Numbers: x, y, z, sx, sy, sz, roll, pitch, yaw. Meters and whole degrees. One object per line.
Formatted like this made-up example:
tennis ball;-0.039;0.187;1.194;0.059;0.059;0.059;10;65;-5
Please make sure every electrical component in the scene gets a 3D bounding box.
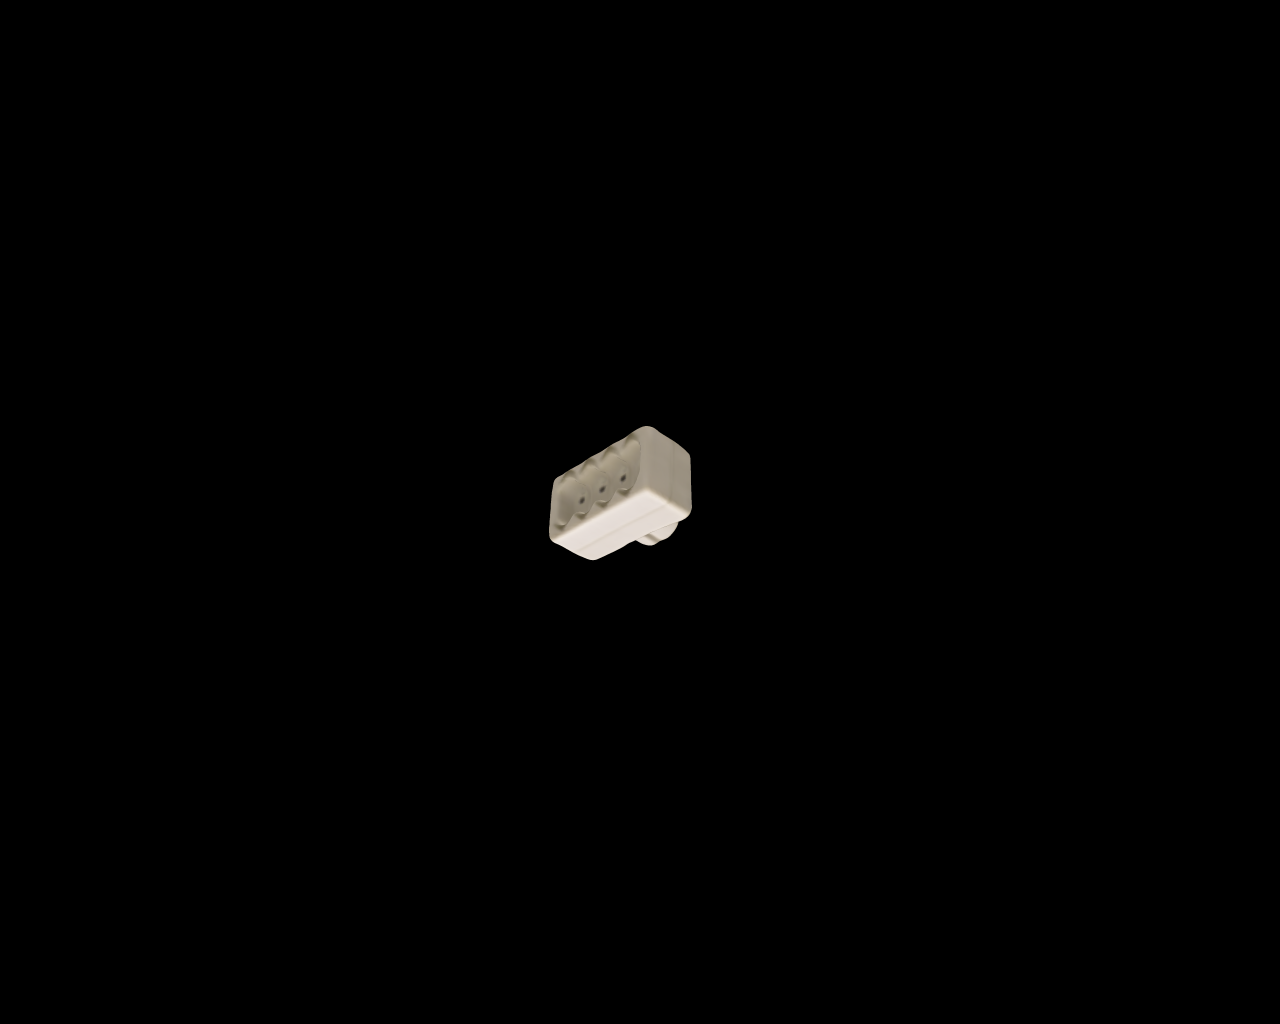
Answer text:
electrical component;0.001;-0.003;0.650;0.083;0.047;0.075;-27;-42;36
